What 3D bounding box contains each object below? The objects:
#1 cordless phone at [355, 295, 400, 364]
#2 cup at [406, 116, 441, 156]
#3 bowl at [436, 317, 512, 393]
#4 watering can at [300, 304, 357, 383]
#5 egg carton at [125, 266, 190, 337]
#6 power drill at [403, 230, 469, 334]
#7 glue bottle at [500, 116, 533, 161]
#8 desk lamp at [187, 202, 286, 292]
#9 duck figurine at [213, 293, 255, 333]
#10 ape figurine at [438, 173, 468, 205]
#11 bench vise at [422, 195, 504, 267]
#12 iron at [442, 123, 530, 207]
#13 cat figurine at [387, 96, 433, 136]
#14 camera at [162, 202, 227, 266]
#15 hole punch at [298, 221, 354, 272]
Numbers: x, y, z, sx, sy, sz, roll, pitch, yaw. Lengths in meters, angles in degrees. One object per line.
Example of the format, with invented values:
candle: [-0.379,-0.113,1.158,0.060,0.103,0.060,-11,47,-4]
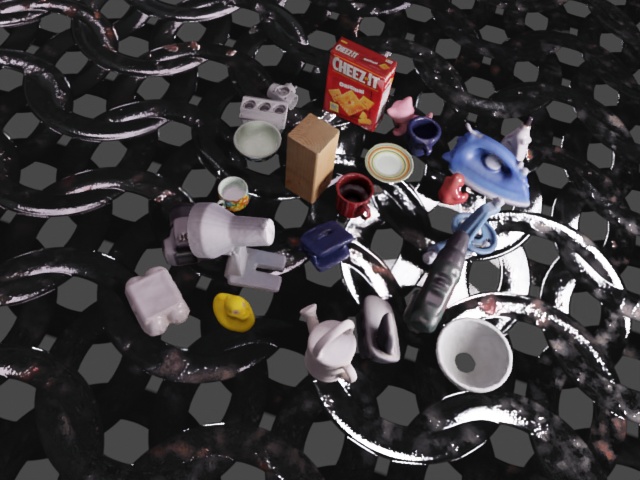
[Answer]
cordless phone: [0.134,0.173,1.214,0.094,0.185,0.147,-5,61,-8]
cup: [0.271,-0.258,1.526,0.092,0.095,0.117,-5,61,-8]
bowl: [0.327,0.258,1.249,0.167,0.075,0.167,3,60,-4]
watering can: [0.017,0.212,1.175,0.172,0.194,0.101,32,62,12]
egg carton: [-0.359,0.133,1.254,0.107,0.069,0.150,-28,67,-20]
power drill: [0.248,0.112,1.248,0.075,0.208,0.230,24,61,8]
glue bottle: [0.523,-0.265,1.510,0.037,0.173,0.078,-23,65,-17]
desk lamp: [-0.177,0.011,1.259,0.203,0.213,0.118,9,60,0]
duck figurine: [-0.190,0.148,1.253,0.104,0.086,0.078,37,63,15]
ape figurine: [0.344,-0.136,1.466,0.076,0.092,0.077,-12,62,-12]
bench vise: [0.341,-0.002,1.315,0.121,0.220,0.208,38,64,16]
iron: [0.454,-0.197,1.483,0.258,0.141,0.119,36,63,14]
cat figurine: [0.242,-0.336,1.555,0.127,0.118,0.067,11,60,1]
camera: [-0.297,-0.024,1.332,0.143,0.101,0.136,-9,62,-10]
hole punch: [0.012,0.005,1.352,0.109,0.091,0.101,-29,67,-20]
